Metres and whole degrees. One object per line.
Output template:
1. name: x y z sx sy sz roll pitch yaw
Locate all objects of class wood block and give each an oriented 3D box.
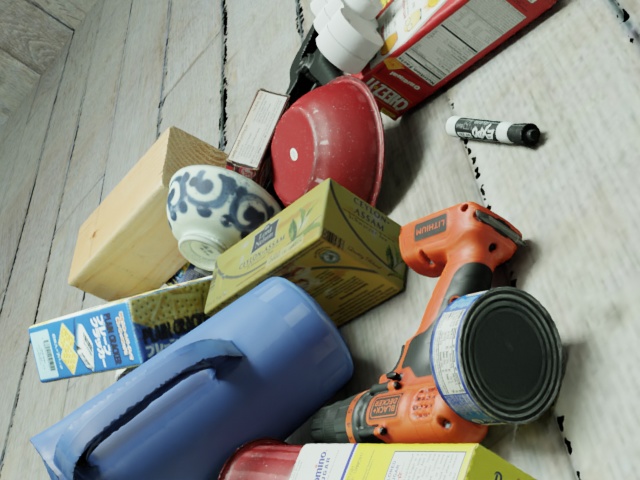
1. wood block: -0.185 -0.019 1.174 0.206 0.090 0.091 -40 34 38

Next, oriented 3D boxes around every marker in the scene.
1. marker: 0.142 -0.090 0.882 0.020 0.020 0.121 -60 25 -5

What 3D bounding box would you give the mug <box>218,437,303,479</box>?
1. mug: -0.016 0.201 0.766 0.082 0.093 0.117 -12 76 51

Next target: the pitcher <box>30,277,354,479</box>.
1. pitcher: -0.095 0.133 0.833 0.242 0.145 0.149 -38 16 -17

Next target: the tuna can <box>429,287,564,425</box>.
1. tuna can: 0.111 0.074 0.673 0.034 0.086 0.086 -18 45 56

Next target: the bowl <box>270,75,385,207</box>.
1. bowl: -0.003 -0.078 1.012 0.162 0.055 0.162 -6 83 60

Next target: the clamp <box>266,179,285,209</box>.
1. clamp: -0.046 -0.041 1.137 0.120 0.039 0.171 4 62 44

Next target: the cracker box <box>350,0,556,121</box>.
1. cracker box: 0.128 -0.234 1.013 0.214 0.072 0.164 -34 34 42

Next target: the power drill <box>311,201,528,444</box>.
1. power drill: 0.071 0.073 0.784 0.185 0.057 0.187 -20 46 55

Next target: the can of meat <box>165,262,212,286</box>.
1. can of meat: -0.136 0.023 1.213 0.084 0.057 0.102 -61 25 -3

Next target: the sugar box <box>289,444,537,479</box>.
1. sugar box: 0.063 0.160 0.652 0.177 0.093 0.048 -12 49 56

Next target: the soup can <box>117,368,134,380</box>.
1. soup can: -0.162 0.156 1.092 0.102 0.068 0.068 -17 47 55

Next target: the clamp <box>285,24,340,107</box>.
1. clamp: -0.015 -0.190 1.259 0.165 0.036 0.210 -38 29 37

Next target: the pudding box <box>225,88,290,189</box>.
1. pudding box: -0.066 -0.084 1.083 0.090 0.039 0.113 105 -178 -51
